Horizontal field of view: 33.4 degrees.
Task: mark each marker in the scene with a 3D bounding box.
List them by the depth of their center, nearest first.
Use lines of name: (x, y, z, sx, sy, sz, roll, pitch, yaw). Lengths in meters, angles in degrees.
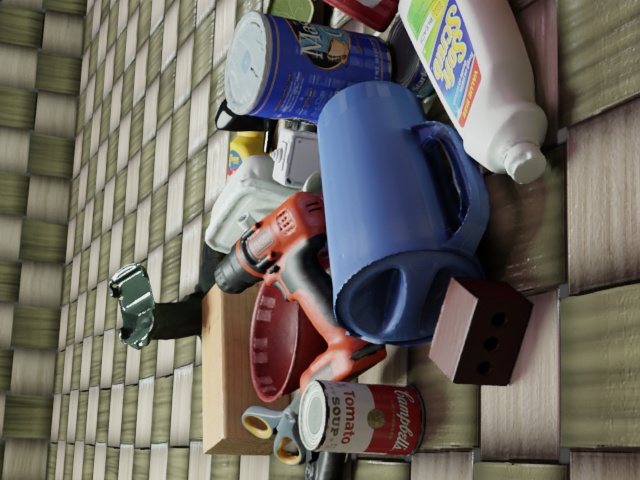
marker: (-0.057, 0.012, 1.293, 0.020, 0.121, 0.020, -29, 33, 21)

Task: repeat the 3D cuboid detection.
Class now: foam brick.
foam brick: (0.130, 0.075, 0.878, 0.051, 0.052, 0.078, -132, 52, -62)

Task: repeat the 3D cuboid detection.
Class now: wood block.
wood block: (-0.097, 0.163, 1.360, 0.091, 0.090, 0.206, 134, 137, -58)

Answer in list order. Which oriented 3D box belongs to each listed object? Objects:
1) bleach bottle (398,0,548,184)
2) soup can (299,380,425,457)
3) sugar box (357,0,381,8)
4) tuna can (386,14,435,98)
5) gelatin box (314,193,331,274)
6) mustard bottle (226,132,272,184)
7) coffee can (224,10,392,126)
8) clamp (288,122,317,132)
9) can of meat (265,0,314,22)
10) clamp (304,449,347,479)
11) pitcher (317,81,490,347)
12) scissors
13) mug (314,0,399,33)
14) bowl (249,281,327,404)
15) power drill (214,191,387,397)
bleach bottle: (0.140, -0.151, 0.913, 0.251, 0.068, 0.103, -107, 33, -40)
soup can: (0.039, 0.168, 1.010, 0.069, 0.102, 0.068, -173, 90, -68)
sugar box: (0.085, -0.315, 1.028, 0.093, 0.048, 0.176, -37, 27, 63)
tuna can: (0.096, -0.185, 1.063, 0.086, 0.033, 0.086, -173, 90, -68)
gelatin box: (-0.007, 0.001, 1.103, 0.089, 0.030, 0.073, -37, 75, 48)
mustard bottle: (-0.102, -0.081, 1.485, 0.096, 0.058, 0.191, -162, 80, -72)
coffee can: (-0.013, -0.168, 1.078, 0.103, 0.140, 0.103, -22, 66, 60)
clamp: (-0.017, -0.139, 1.311, 0.164, 0.036, 0.210, -106, 29, -62)
can of meat: (-0.042, -0.280, 1.370, 0.084, 0.057, 0.102, -81, 10, -64)
clamp: (0.006, 0.259, 1.147, 0.120, 0.039, 0.171, -173, 90, -66)
pitcher: (0.070, -0.039, 0.976, 0.145, 0.149, 0.243, 71, -172, -49)
scissors: (-0.048, 0.191, 1.208, 0.016, 0.096, 0.202, -49, -24, -35)
mug: (0.056, -0.277, 1.108, 0.117, 0.081, 0.093, -63, 6, -32)
bowl: (-0.032, 0.113, 1.260, 0.162, 0.055, 0.162, -174, 90, -68)
power drill: (-0.025, 0.066, 1.079, 0.185, 0.057, 0.188, -40, 75, 48)
